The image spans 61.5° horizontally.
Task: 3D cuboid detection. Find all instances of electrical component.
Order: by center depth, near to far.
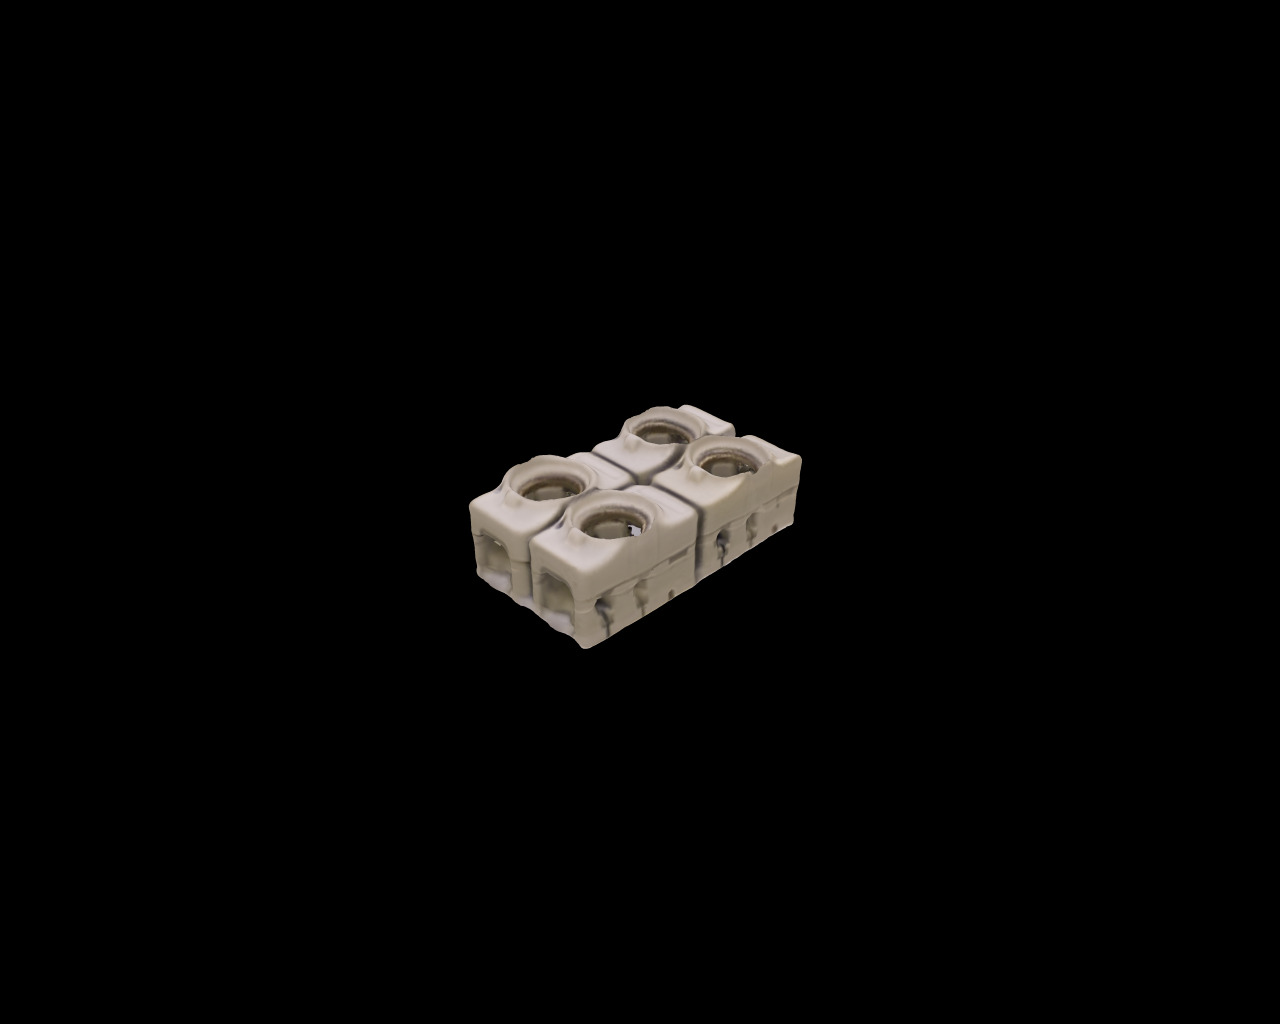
[{"bbox_3d":[0.001,-0.003,0.650,0.186,0.060,0.105,-27,42,-36],"label":"electrical component"}]
